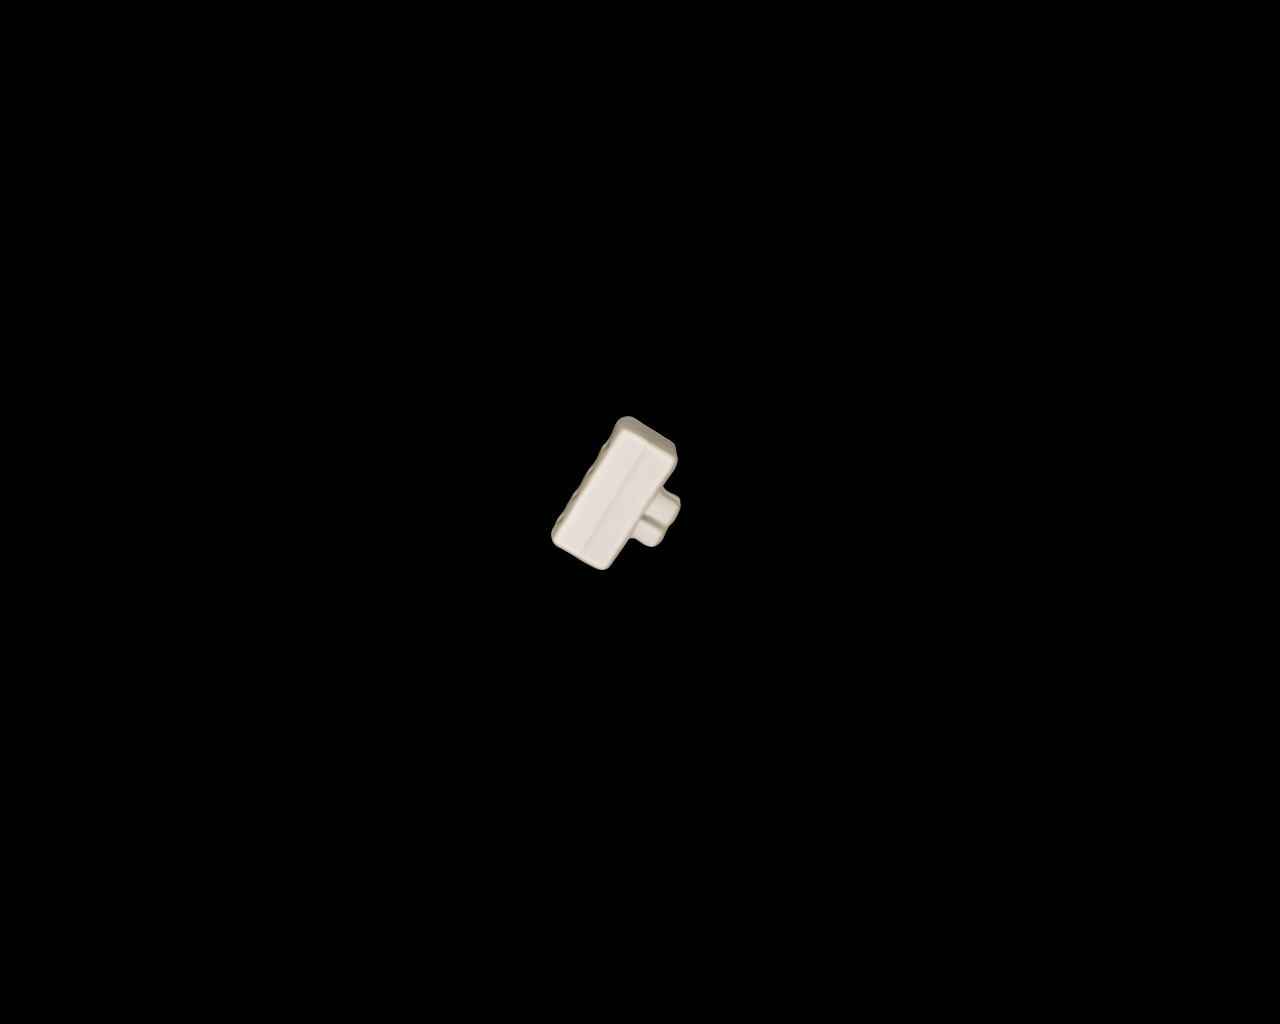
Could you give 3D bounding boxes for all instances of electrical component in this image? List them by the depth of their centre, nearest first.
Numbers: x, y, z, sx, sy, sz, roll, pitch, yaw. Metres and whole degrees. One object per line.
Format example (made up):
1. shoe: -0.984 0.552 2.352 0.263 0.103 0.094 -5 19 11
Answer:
1. electrical component: 0.001 -0.003 0.650 0.076 0.083 0.047 31 11 -7
